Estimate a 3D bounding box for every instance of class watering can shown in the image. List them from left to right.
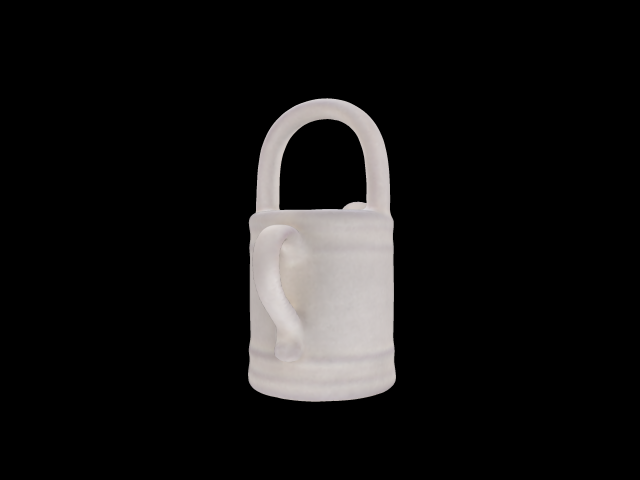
[{"bbox_3d":[0.002,0.001,0.401,0.101,0.194,0.173,0,0,1],"label":"watering can"}]
